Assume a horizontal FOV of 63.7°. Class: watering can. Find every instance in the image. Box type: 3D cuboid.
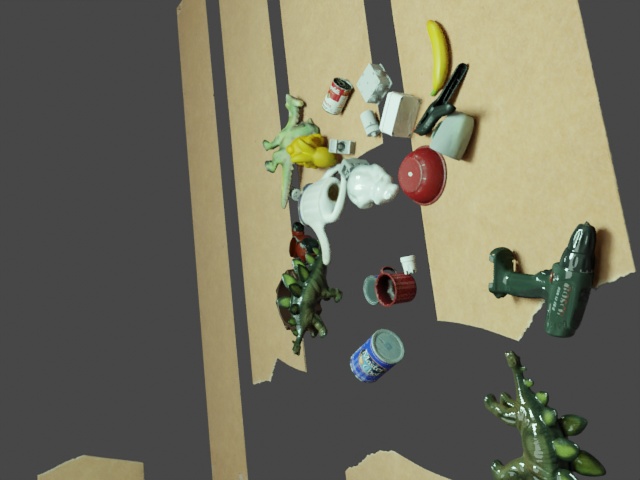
[{"bbox_3d":[0.005,-0.085,1.696,0.223,0.103,0.352,-10,64,57],"label":"watering can"}]

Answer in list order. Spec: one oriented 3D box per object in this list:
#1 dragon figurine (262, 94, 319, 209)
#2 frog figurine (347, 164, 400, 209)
[{"bbox_3d":[-0.092,-0.340,1.892,0.240,0.122,0.415,-27,68,47],"label":"dragon figurine"},{"bbox_3d":[0.150,-0.147,1.480,0.136,0.122,0.162,-59,28,13],"label":"frog figurine"}]
